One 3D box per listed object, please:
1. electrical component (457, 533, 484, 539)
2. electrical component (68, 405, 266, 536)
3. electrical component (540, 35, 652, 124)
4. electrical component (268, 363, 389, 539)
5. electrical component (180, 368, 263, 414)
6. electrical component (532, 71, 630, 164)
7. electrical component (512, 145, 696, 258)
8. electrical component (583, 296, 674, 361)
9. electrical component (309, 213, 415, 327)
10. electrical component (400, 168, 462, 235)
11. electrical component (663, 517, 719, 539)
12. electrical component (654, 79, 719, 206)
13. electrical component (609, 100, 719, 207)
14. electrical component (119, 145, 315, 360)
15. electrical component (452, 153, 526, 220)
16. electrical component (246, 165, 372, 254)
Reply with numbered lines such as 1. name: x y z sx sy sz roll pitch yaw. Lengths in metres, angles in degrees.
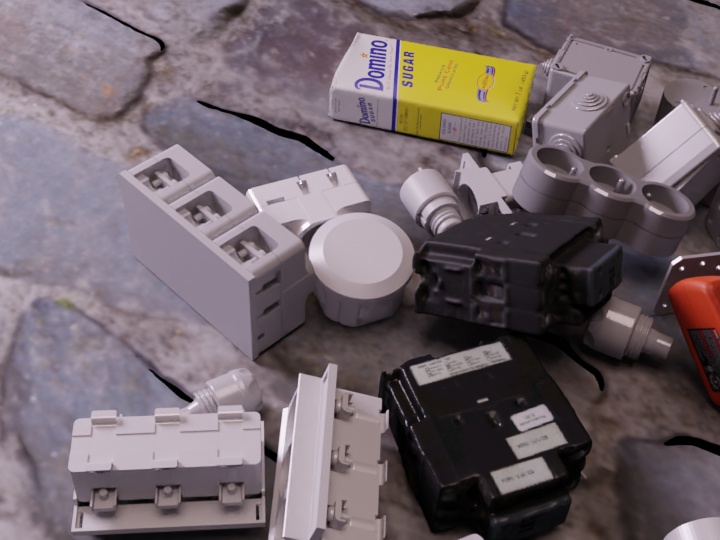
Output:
1. electrical component: 0.051 0.207 0.644 0.077 0.044 0.079 -16 50 -17
2. electrical component: -0.123 0.126 0.698 0.121 0.063 0.078 -2 47 -5
3. electrical component: 0.212 -0.169 0.997 0.096 0.061 0.061 20 49 15
4. electrical component: -0.020 0.134 0.692 0.063 0.078 0.121 14 45 -11
5. electrical component: -0.101 0.093 0.750 0.061 0.035 0.035 -21 51 -19
6. electrical component: 0.190 -0.108 0.914 0.048 0.099 0.100 20 48 32
7. electrical component: 0.187 -0.041 0.858 0.138 0.073 0.052 20 35 1
8. electrical component: 0.202 0.047 0.804 0.062 0.043 0.043 22 49 15
9. electrical component: 0.000 0.000 0.827 0.080 0.051 0.080 3 55 -4
10. electrical component: 0.064 -0.049 0.890 0.040 0.040 0.078 -16 50 -17
11. electrical component: 0.260 0.170 0.685 0.138 0.052 0.073 -2 46 -5
12. electrical component: 0.309 -0.127 0.954 0.052 0.073 0.138 -5 47 -7
13. electrical component: 0.269 -0.091 0.892 0.062 0.096 0.061 13 41 -54
14. electrical component: -0.108 -0.018 0.816 0.062 0.089 0.150 -35 57 -30
15. electrical component: 0.115 -0.060 0.903 0.064 0.042 0.081 -13 49 -20
16. electrical component: -0.040 -0.040 0.869 0.089 0.050 0.055 -16 49 -18
